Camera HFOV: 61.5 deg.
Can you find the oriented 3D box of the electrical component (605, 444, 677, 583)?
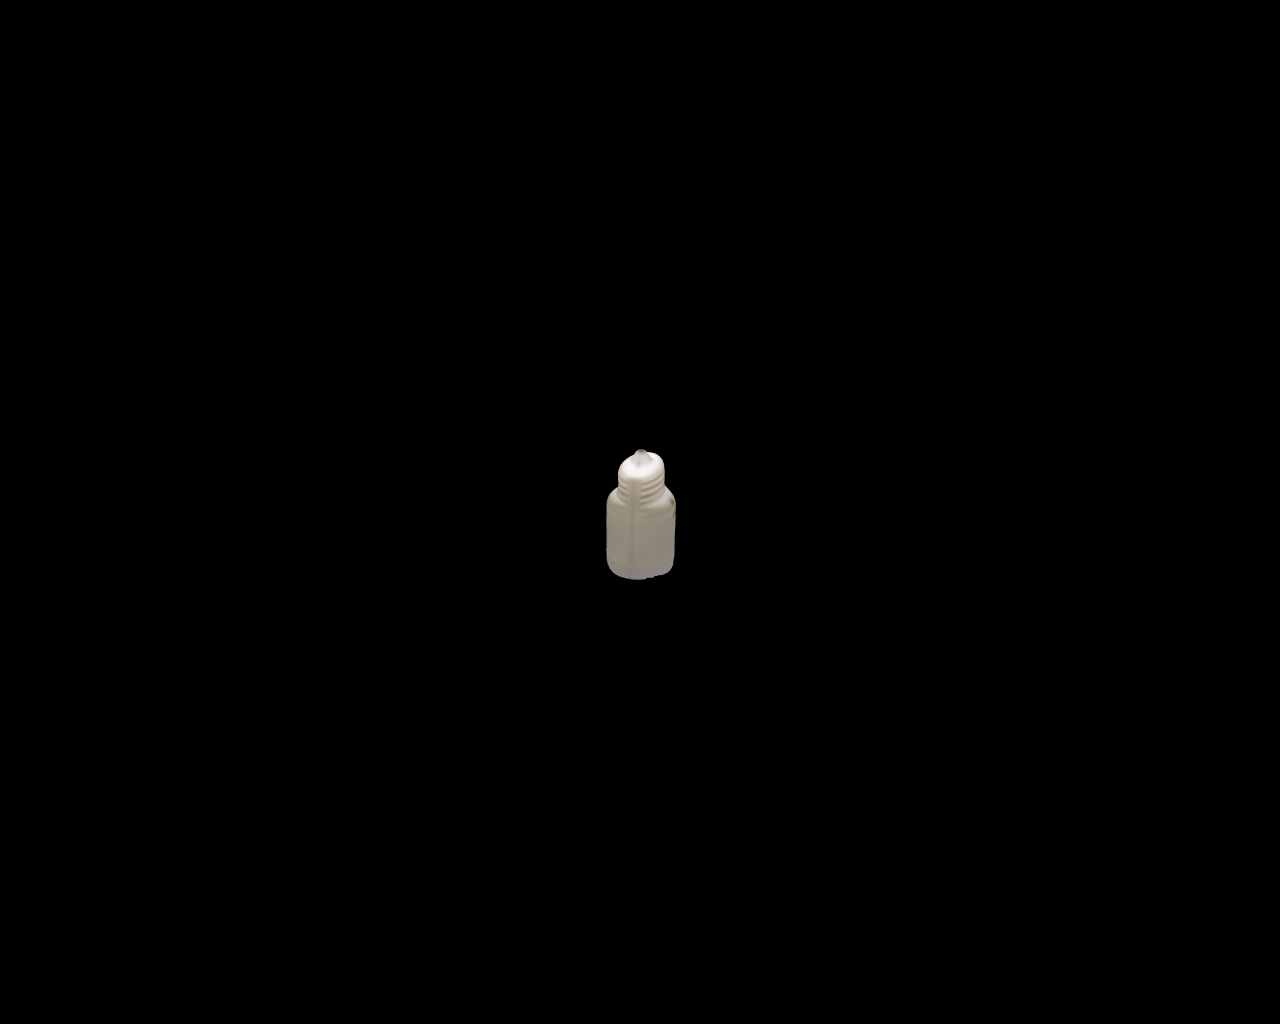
[{"bbox_3d":[0.001,-0.003,0.650,0.043,0.080,0.043,0,27,0],"label":"electrical component"}]
